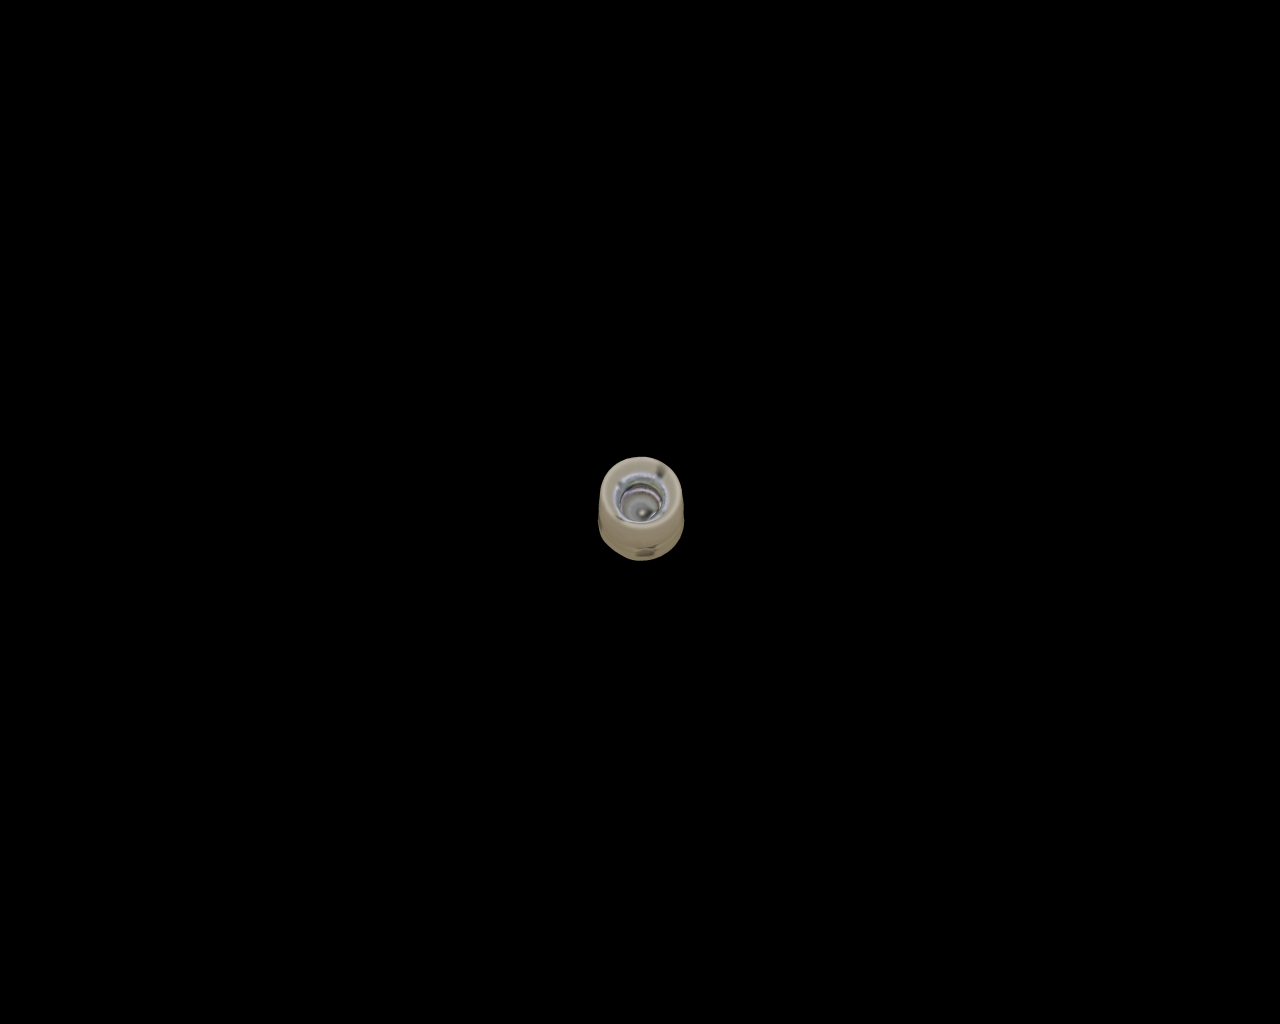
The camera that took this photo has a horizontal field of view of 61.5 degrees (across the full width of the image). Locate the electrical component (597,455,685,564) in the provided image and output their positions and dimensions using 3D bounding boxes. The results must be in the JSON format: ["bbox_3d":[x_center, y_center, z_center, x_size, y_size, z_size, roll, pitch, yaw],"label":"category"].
[{"bbox_3d":[0.001,-0.003,0.650,0.055,0.055,0.047,0,-24,0],"label":"electrical component"}]
